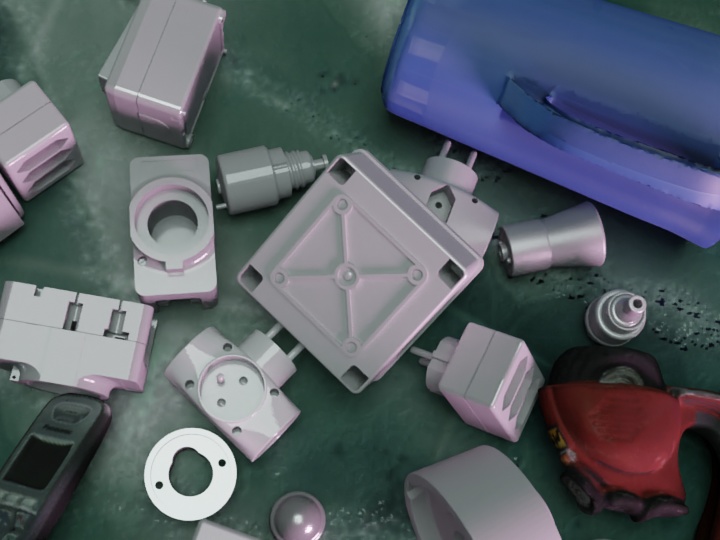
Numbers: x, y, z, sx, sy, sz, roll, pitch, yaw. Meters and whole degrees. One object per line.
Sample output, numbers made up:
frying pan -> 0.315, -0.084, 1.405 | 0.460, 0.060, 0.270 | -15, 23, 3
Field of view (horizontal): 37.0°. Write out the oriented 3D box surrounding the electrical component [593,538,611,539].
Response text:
electrical component -> 0.189, 0.210, 0.648 | 0.138, 0.074, 0.052 | 28, 111, 20

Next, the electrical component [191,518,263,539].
electrical component -> -0.082, 0.187, 0.614 | 0.047, 0.083, 0.075 | 20, 74, 0

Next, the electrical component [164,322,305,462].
electrical component -> -0.066, 0.064, 0.670 | 0.077, 0.044, 0.079 | 43, 75, 6

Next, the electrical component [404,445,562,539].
electrical component -> 0.079, 0.155, 0.631 | 0.060, 0.108, 0.108 | -24, 79, -18

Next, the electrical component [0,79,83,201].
electrical component -> -0.222, -0.095, 0.685 | 0.047, 0.065, 0.076 | -38, 82, -14

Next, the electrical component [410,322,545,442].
electrical component -> 0.067, 0.065, 0.678 | 0.077, 0.065, 0.047 | 18, 71, 29

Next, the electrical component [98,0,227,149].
electrical component -> -0.128, -0.140, 0.709 | 0.061, 0.061, 0.096 | 18, 74, -1

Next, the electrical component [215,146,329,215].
electrical component -> -0.059, -0.062, 0.707 | 0.078, 0.040, 0.040 | -13, 77, -10

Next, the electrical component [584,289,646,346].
electrical component -> 0.169, 0.029, 0.696 | 0.035, 0.061, 0.035 | 2, 75, -6

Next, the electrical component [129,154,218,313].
electrical component -> -0.118, -0.024, 0.682 | 0.050, 0.055, 0.089 | -4, 75, -7

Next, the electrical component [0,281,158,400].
electrical component -> -0.175, 0.046, 0.659 | 0.089, 0.050, 0.055 | 10, 74, -3

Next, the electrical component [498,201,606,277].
electrical component -> 0.125, -0.018, 0.715 | 0.065, 0.044, 0.044 | -12, 76, -4

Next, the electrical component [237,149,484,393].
electrical component -> 0.000, 0.000, 0.665 | 0.109, 0.056, 0.108 | 43, 107, 6

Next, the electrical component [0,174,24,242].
electrical component -> -0.250, -0.046, 0.653 | 0.062, 0.096, 0.061 | -39, 82, -14

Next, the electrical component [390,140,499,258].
electrical component -> 0.054, -0.049, 0.714 | 0.077, 0.043, 0.079 | 22, 74, 0
